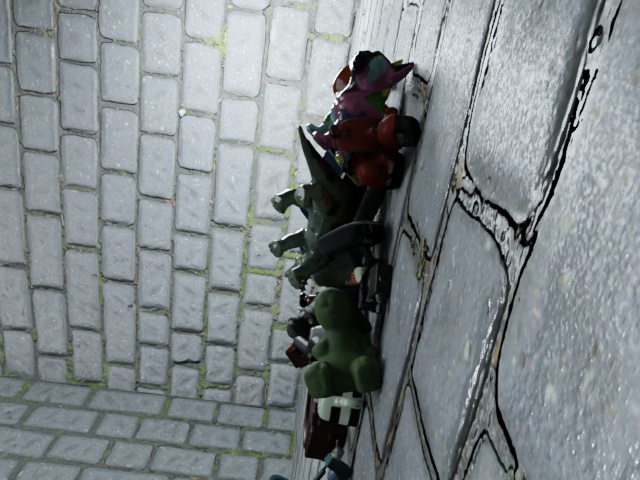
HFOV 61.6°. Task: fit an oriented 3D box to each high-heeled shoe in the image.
[{"bbox_3d":[0.062,0.175,1.097,0.249,0.086,0.145,-53,-54,-79],"label":"high-heeled shoe"}]

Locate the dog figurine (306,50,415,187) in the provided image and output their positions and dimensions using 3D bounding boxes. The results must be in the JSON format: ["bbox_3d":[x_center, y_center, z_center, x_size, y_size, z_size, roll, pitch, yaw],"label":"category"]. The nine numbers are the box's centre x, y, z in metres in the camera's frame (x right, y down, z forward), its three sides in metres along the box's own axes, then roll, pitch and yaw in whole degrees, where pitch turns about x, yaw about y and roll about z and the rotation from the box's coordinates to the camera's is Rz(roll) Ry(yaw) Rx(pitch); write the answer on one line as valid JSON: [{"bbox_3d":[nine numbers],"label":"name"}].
[{"bbox_3d":[0.093,-0.229,0.975,0.219,0.191,0.108,-42,20,12],"label":"dog figurine"}]

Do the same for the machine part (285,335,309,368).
[{"bbox_3d":[-0.005,0.237,1.296,0.179,0.056,0.179,-39,0,0],"label":"machine part"}]

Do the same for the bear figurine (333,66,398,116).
[{"bbox_3d":[0.106,-0.276,1.116,0.120,0.132,0.196,-44,56,26],"label":"bear figurine"}]

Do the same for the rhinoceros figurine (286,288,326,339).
[{"bbox_3d":[-0.003,0.157,1.220,0.112,0.073,0.190,-29,6,45],"label":"rhinoceros figurine"}]

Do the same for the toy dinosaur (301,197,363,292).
[{"bbox_3d":[0.028,0.003,1.367,0.471,0.105,0.198,125,152,-59],"label":"toy dinosaur"}]

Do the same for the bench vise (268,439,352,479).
[{"bbox_3d":[-0.016,0.498,1.007,0.240,0.223,0.129,-52,8,-1],"label":"bench vise"}]

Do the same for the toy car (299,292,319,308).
[{"bbox_3d":[0.012,0.159,1.398,0.202,0.089,0.053,20,-113,-74],"label":"toy car"}]

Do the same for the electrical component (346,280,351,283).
[{"bbox_3d":[0.076,0.101,1.364,0.094,0.021,0.063,108,169,-65],"label":"electrical component"}]

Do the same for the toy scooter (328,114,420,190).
[{"bbox_3d":[0.076,-0.144,0.867,0.183,0.135,0.075,100,175,-66],"label":"toy scooter"}]

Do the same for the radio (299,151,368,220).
[{"bbox_3d":[0.045,-0.131,1.194,0.229,0.073,0.131,-63,31,22],"label":"radio"}]

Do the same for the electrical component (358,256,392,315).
[{"bbox_3d":[0.090,0.076,0.901,0.078,0.045,0.102,101,176,-76],"label":"electrical component"}]

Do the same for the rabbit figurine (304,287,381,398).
[{"bbox_3d":[0.043,0.161,0.903,0.159,0.121,0.170,-1,-100,-73],"label":"rabbit figurine"}]

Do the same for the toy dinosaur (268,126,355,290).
[{"bbox_3d":[0.007,-0.041,1.064,0.131,0.192,0.404,40,133,32],"label":"toy dinosaur"}]

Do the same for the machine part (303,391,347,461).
[{"bbox_3d":[0.013,0.386,1.243,0.201,0.087,0.201,98,177,-45],"label":"machine part"}]

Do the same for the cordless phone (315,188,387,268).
[{"bbox_3d":[0.078,-0.048,0.967,0.146,0.089,0.184,1,-67,-65],"label":"cordless phone"}]

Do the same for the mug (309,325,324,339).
[{"bbox_3d":[0.029,0.226,1.130,0.110,0.107,0.080,-83,0,-51],"label":"mug"}]
